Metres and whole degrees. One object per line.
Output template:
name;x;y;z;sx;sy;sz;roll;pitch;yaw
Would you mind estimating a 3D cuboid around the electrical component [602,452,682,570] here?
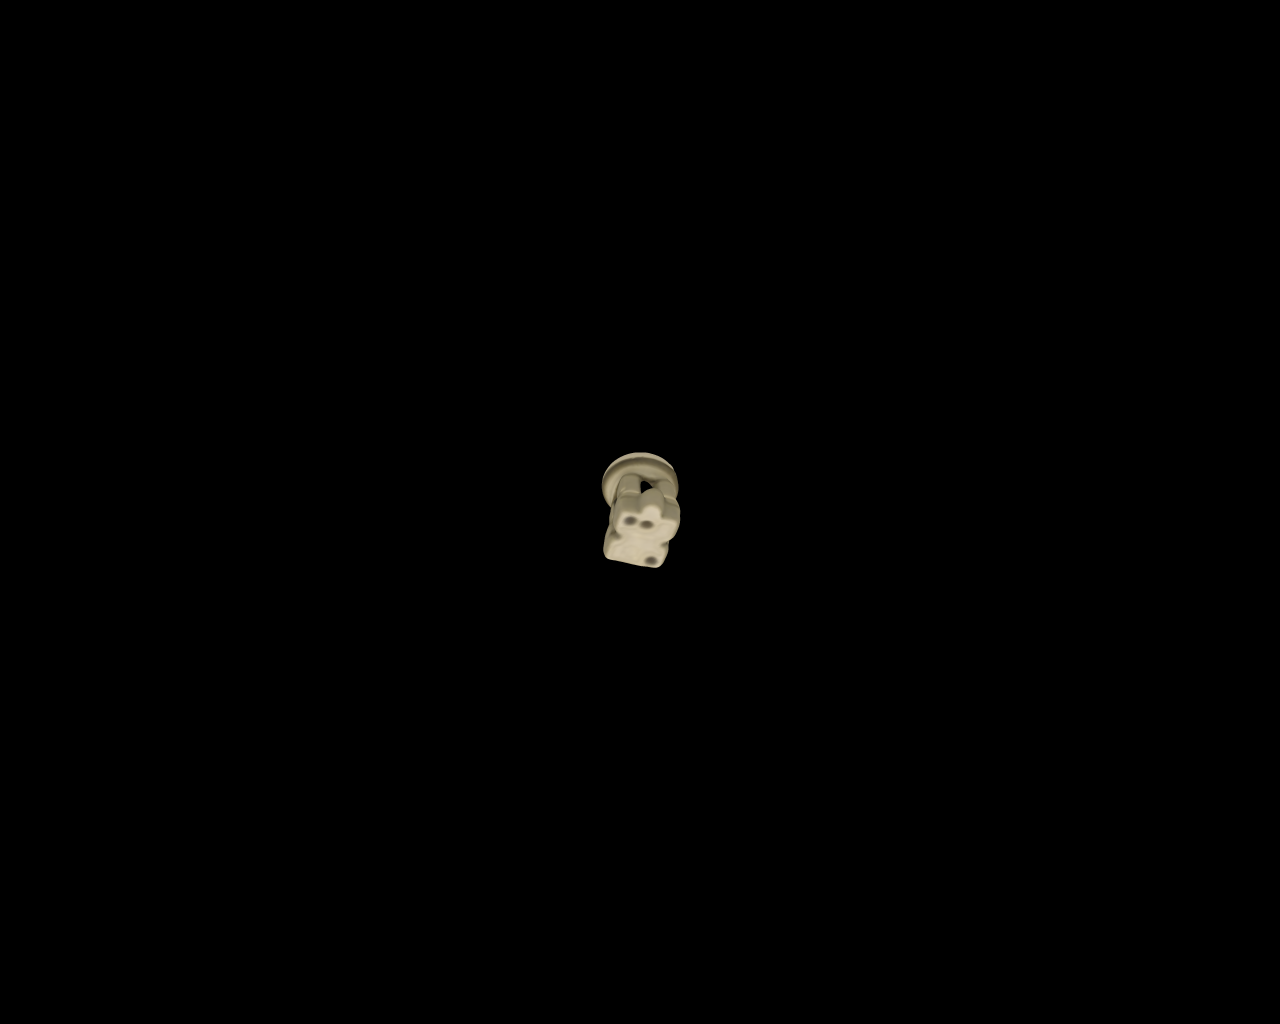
electrical component;0.001;-0.003;0.650;0.048;0.055;0.066;11;-47;-11
